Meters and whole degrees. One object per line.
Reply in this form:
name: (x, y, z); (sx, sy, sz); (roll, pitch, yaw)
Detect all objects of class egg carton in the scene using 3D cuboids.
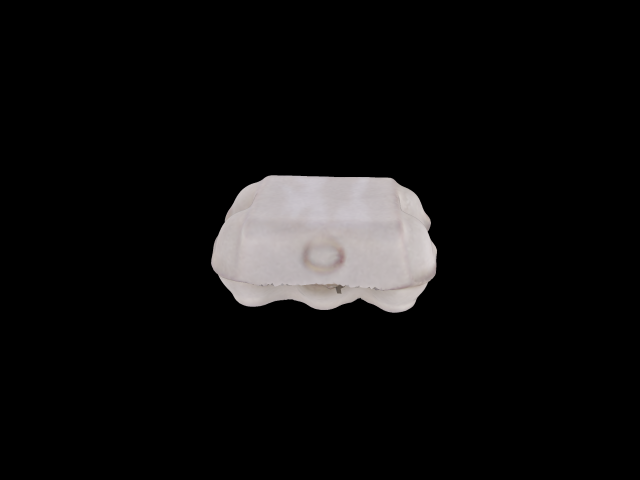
egg carton: (0.004, 0.001, 0.400); (0.150, 0.069, 0.107); (1, 28, 3)
